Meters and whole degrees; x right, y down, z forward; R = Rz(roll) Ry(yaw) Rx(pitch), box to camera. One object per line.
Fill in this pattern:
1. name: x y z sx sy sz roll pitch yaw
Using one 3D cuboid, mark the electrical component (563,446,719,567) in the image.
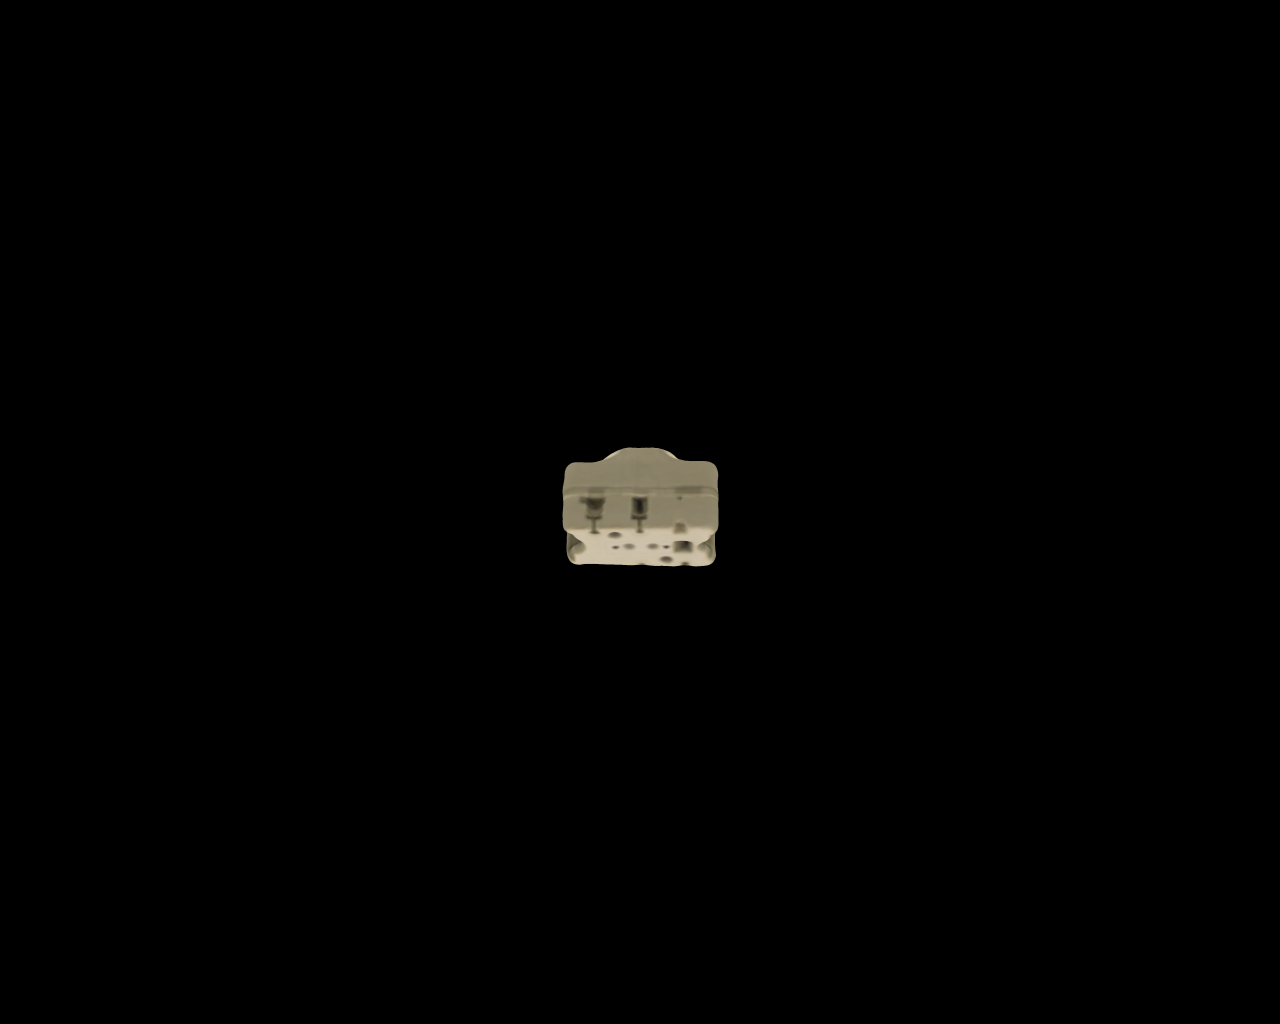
1. electrical component: 0.001 -0.003 0.650 0.089 0.056 0.050 0 -32 0
